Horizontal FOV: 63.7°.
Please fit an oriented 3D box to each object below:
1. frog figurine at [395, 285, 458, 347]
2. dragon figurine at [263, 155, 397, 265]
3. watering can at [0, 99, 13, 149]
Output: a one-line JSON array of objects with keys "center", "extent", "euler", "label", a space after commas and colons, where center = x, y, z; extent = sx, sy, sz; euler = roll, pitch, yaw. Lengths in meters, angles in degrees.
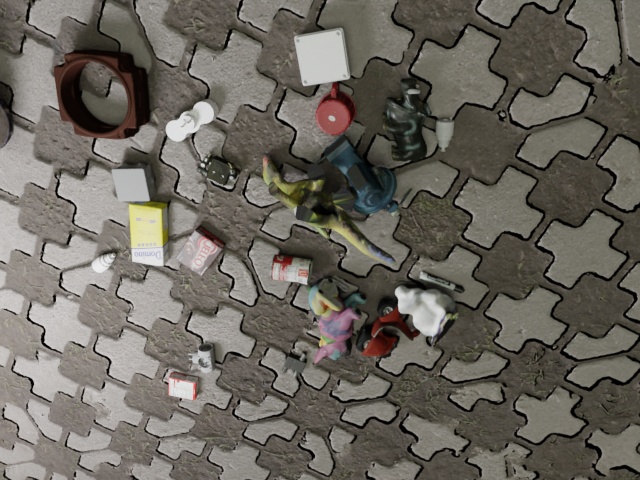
[{"center": [0.272, 0.176, 1.343], "extent": [0.124, 0.134, 0.161], "euler": [-33, 56, -27], "label": "frog figurine"}, {"center": [0.004, -0.061, 1.218], "extent": [0.412, 0.123, 0.241], "euler": [43, -6, 7], "label": "dragon figurine"}, {"center": [-0.841, -0.229, 1.269], "extent": [0.104, 0.341, 0.228], "euler": [0, 25, -11], "label": "watering can"}]
